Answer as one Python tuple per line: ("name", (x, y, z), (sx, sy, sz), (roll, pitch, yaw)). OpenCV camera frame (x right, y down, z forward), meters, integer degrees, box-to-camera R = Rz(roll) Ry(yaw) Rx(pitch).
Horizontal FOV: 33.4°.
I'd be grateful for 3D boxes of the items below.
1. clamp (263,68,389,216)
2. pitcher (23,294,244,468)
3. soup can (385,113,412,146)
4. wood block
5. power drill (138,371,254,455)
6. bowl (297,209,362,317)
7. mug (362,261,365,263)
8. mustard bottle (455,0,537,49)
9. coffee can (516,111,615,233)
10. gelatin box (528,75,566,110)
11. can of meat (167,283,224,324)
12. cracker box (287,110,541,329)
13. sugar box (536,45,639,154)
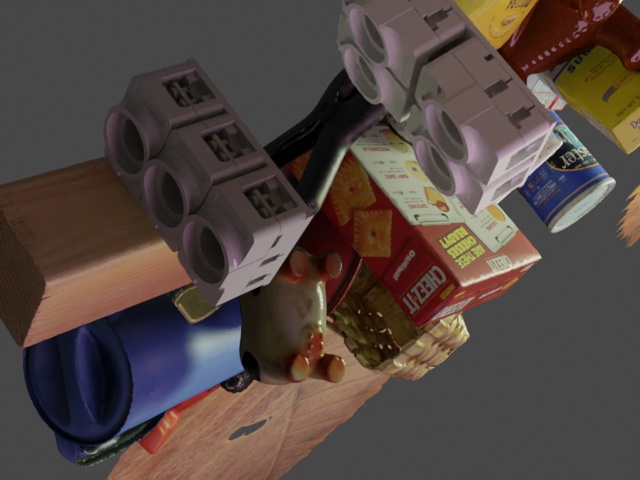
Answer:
("clamp", (0.015, -0.093, 0.902), (0.171, 0.120, 0.039), (-46, 130, 12))
("pitcher", (-0.164, 0.116, 1.055), (0.149, 0.145, 0.242), (-29, 172, 31))
("soup can", (0.112, -0.141, 0.991), (0.068, 0.068, 0.102), (-18, 148, -45))
("wood block", (-0.151, -0.007, 0.821), (0.205, 0.090, 0.091), (-21, 157, -40))
("power drill", (-0.148, 0.187, 1.327), (0.188, 0.057, 0.184), (-36, -175, 9))
("bowl", (-0.007, 0.001, 1.097), (0.055, 0.162, 0.162), (20, 135, -19))
("mug", (0.065, -0.015, 1.180), (0.117, 0.081, 0.093), (4, 180, -44))
("mustard bottle", (0.172, -0.240, 0.886), (0.096, 0.058, 0.192), (-15, 153, -41))
("coffee can", (0.295, -0.095, 1.373), (0.102, 0.140, 0.103), (-33, 163, -12))
("gelatin box", (0.244, -0.178, 1.187), (0.089, 0.030, 0.073), (-1, 151, -16))
("can of meat", (-0.123, 0.020, 0.957), (0.057, 0.084, 0.102), (-34, 163, -6))
("cracker box", (0.085, -0.030, 1.005), (0.163, 0.214, 0.072), (-14, 150, -52))
("sugar box", (0.287, -0.165, 1.063), (0.093, 0.176, 0.048), (-41, 128, 7))
